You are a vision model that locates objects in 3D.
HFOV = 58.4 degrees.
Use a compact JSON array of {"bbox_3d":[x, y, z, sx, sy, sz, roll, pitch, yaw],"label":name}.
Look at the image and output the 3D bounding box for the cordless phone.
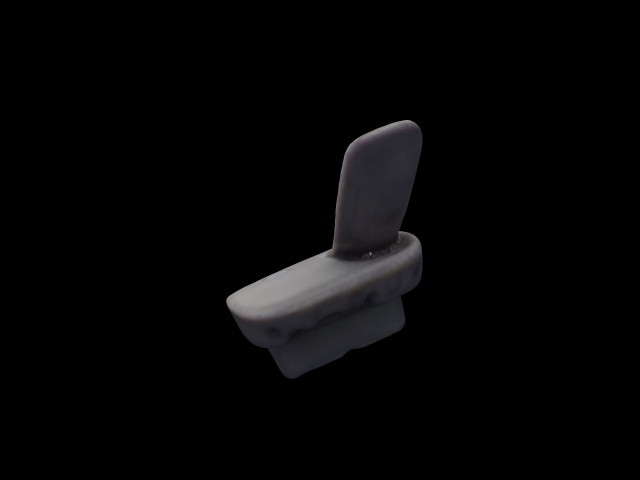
[{"bbox_3d":[0.004,0.001,0.400,0.148,0.185,0.094,-25,54,-20],"label":"cordless phone"}]
